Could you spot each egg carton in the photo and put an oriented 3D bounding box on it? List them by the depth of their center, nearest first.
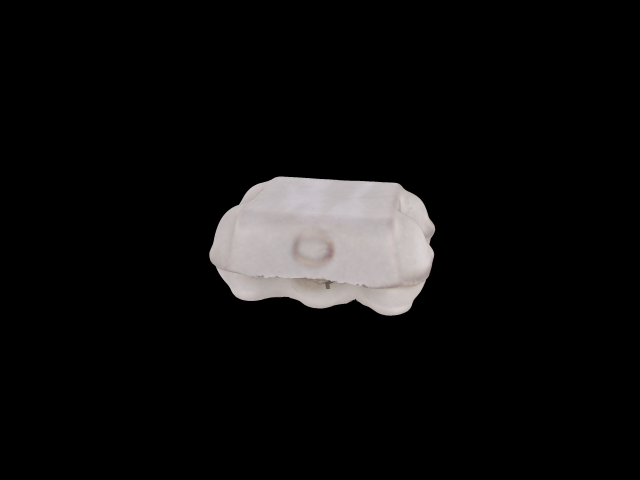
[{"bbox_3d":[0.004,0.001,0.400,0.150,0.069,0.107,4,24,10],"label":"egg carton"}]
